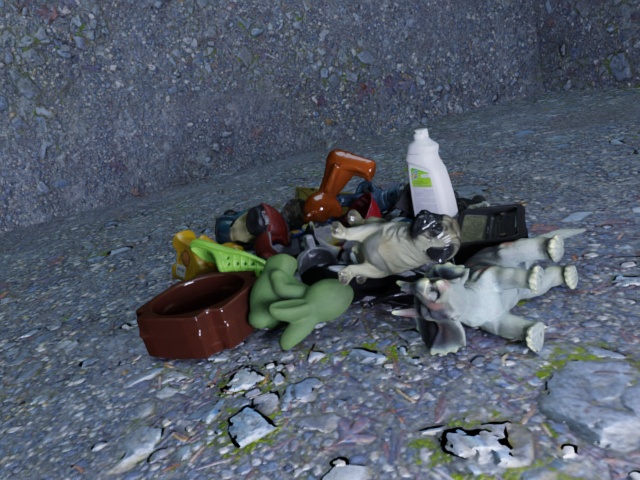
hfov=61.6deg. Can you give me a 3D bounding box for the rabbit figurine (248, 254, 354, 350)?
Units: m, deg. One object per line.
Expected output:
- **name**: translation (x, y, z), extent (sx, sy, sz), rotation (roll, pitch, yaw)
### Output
- **rabbit figurine**: translation (-0.033, 0.098, 0.899), extent (0.170, 0.121, 0.159), rotation (-5, 25, 33)

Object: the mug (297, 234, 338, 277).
- **mug**: translation (-0.017, 0.043, 1.111), extent (0.081, 0.109, 0.107), rotation (-23, 5, -11)

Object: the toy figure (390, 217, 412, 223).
- **toy figure**: translation (0.167, -0.024, 1.267), extent (0.064, 0.058, 0.155), rotation (24, -14, -41)

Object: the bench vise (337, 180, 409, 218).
- **bench vise**: translation (0.131, -0.101, 1.396), extent (0.240, 0.128, 0.224), rotation (-1, 2, -25)

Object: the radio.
- **radio**: translation (0.332, -0.003, 1.034), extent (0.131, 0.073, 0.229), rotation (-7, 18, 21)

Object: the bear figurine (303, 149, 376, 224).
- **bear figurine**: translation (0.042, -0.112, 1.279), extent (0.132, 0.195, 0.120), rotation (20, 0, 6)

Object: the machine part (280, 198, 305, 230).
- **machine part**: translation (-0.070, -0.058, 1.425), extent (0.079, 0.079, 0.243), rotation (-17, -3, -12)

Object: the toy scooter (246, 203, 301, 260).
- **toy scooter**: translation (-0.093, 0.007, 1.216), extent (0.135, 0.184, 0.075), rotation (4, -21, -36)

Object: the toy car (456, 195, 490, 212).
- **toy car**: translation (0.332, -0.084, 1.338), extent (0.073, 0.056, 0.202), rotation (-15, 17, -28)

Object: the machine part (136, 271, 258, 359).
- **machine part**: translation (-0.211, 0.134, 0.980), extent (0.202, 0.087, 0.201), rotation (-6, 17, 27)

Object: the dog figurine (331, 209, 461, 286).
- **dog figurine**: translation (0.135, 0.004, 0.836), extent (0.191, 0.121, 0.172), rotation (-8, 13, 25)

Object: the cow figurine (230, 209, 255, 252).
- **cow figurine**: translation (-0.158, -0.019, 1.355), extent (0.127, 0.085, 0.195), rotation (-24, -10, 23)

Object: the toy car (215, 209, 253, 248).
- **toy car**: translation (-0.204, -0.023, 1.493), extent (0.161, 0.109, 0.103), rotation (-10, 35, -33)

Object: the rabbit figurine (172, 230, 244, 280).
- **rabbit figurine**: translation (-0.247, 0.038, 1.288), extent (0.163, 0.121, 0.173), rotation (4, 5, 38)

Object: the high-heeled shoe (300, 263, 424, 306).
- **high-heeled shoe**: translation (0.082, 0.070, 0.982), extent (0.145, 0.086, 0.249), rotation (-20, 22, -33)

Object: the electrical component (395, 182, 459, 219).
- **electrical component**: translation (0.245, -0.086, 1.274), extent (0.115, 0.134, 0.058), rotation (32, 19, 0)

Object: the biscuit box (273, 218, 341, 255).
- **biscuit box**: translation (-0.041, 0.005, 1.317), extent (0.203, 0.059, 0.063), rotation (-20, 17, -23)

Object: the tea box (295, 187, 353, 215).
- **tea box**: translation (0.021, -0.108, 1.531), extent (0.169, 0.068, 0.098), rotation (5, 3, -37)

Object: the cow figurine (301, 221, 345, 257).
- **cow figurine**: translation (-0.004, -0.002, 1.213), extent (0.098, 0.068, 0.167), rotation (28, -10, -7)

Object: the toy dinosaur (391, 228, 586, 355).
- **toy dinosaur**: translation (0.265, 0.062, 0.818), extent (0.192, 0.131, 0.405), rotation (1, 16, 39)
